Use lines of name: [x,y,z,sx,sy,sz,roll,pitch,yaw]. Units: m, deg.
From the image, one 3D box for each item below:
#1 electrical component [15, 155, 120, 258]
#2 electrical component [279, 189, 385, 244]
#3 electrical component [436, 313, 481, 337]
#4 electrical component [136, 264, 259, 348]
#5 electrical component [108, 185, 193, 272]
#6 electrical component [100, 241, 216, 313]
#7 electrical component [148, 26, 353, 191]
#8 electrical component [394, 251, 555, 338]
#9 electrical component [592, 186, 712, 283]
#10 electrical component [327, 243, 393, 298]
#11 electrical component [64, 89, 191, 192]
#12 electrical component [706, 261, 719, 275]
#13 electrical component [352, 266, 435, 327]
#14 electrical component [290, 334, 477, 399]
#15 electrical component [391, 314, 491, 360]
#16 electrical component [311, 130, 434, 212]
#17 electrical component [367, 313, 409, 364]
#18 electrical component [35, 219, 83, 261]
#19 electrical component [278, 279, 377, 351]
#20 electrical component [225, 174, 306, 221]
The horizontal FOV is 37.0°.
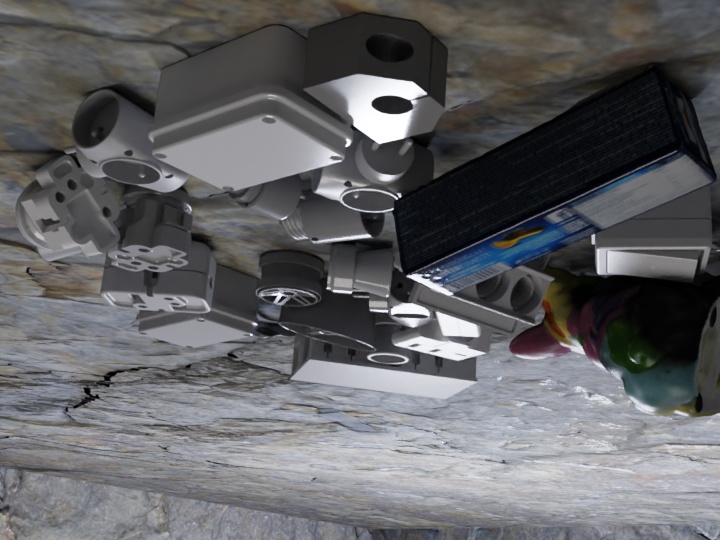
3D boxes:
electrical component: [-0.230,-0.046,0.836,0.057,0.058,0.078,-9,118,41]
electrical component: [-0.026,-0.043,0.832,0.081,0.043,0.043,-5,159,28]
electrical component: [0.112,0.030,1.007,0.076,0.047,0.083,2,161,10]
electrical component: [-0.162,0.037,1.079,0.113,0.057,0.078,-13,155,42]
electrical component: [-0.166,-0.035,0.865,0.058,0.057,0.078,21,156,-39]
electrical component: [-0.181,0.002,0.975,0.095,0.059,0.053,3,161,4]
electrical component: [-0.067,-0.095,0.663,0.113,0.057,0.078,-11,156,38]
electrical component: [0.093,0.002,0.893,0.121,0.078,0.063,19,-174,-37]
electrical component: [0.209,-0.027,0.795,0.096,0.061,0.061,0,161,13]
electrical component: [0.000,0.000,0.951,0.055,0.045,0.045,5,161,-1]
electrical component: [-0.168,-0.084,0.739,0.079,0.044,0.077,-7,158,31]
electrical component: [0.353,0.032,0.944,0.113,0.057,0.078,16,159,-30]
electrical component: [0.031,0.022,1.010,0.079,0.043,0.077,2,161,7]
electrical component: [0.026,0.094,1.198,0.186,0.060,0.105,9,161,-13]
electrical component: [0.086,0.055,1.086,0.089,0.050,0.056,16,159,-29]
electrical component: [0.013,-0.073,0.730,0.077,0.044,0.079,9,161,-13]
electrical component: [0.031,0.066,1.123,0.045,0.055,0.045,4,161,1]
electrical component: [-0.239,-0.032,0.920,0.065,0.044,0.044,-4,160,11]
electrical component: [-0.031,0.048,1.069,0.099,0.064,0.099,3,161,1]
electrical component: [-0.079,-0.064,0.785,0.078,0.040,0.040,21,155,-40]
